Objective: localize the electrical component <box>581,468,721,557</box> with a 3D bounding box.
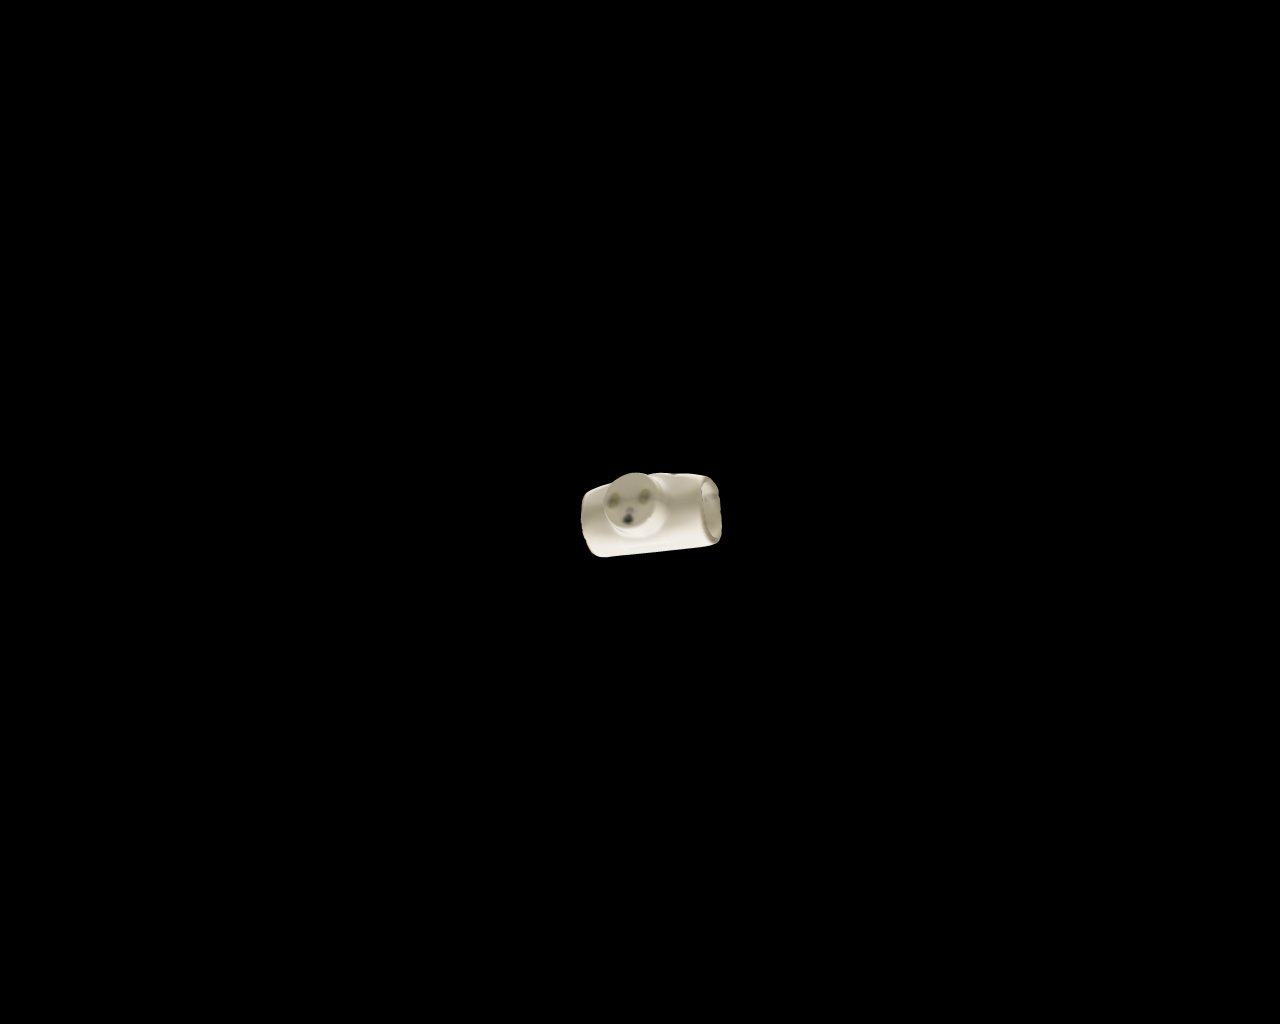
[{"bbox_3d":[0.001,-0.003,0.650,0.077,0.043,0.079,-7,-19,20],"label":"electrical component"}]
